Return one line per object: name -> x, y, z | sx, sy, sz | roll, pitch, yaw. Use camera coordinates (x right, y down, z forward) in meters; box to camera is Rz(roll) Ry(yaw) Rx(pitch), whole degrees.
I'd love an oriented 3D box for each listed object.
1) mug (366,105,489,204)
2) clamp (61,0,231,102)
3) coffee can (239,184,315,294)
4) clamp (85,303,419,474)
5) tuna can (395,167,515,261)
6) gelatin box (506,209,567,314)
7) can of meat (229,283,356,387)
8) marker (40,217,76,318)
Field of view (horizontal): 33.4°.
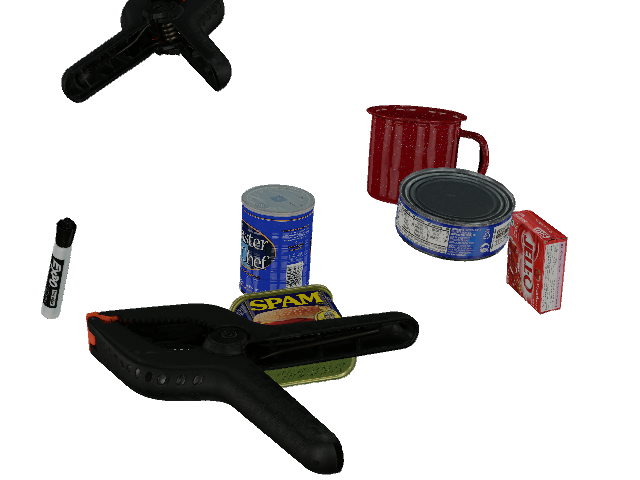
mug -> 0.098, -0.077, 0.990 | 0.117, 0.081, 0.093 | 7, 15, 12
clamp -> -0.105, -0.153, 0.785 | 0.120, 0.039, 0.171 | 7, 43, 13
coffee can -> -0.062, 0.004, 1.511 | 0.103, 0.140, 0.103 | 3, 24, -2
clamp -> -0.048, 0.071, 0.672 | 0.210, 0.036, 0.164 | 12, 26, 25
tuna can -> 0.099, -0.020, 0.788 | 0.086, 0.034, 0.086 | 4, 31, -3
gelatin box -> 0.228, 0.022, 1.135 | 0.030, 0.089, 0.073 | -11, 29, -17
can of meat -> -0.025, 0.088, 0.975 | 0.102, 0.057, 0.084 | -7, 28, -16
marker -> -0.256, 0.027, 1.044 | 0.020, 0.121, 0.020 | 13, 36, -10
